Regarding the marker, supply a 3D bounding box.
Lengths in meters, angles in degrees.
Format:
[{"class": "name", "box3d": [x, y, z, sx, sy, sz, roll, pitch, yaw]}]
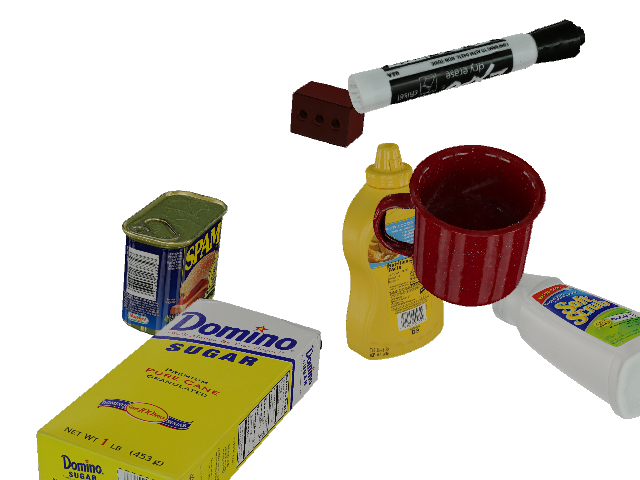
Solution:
[{"class": "marker", "box3d": [0.072, -0.085, 0.515, 0.121, 0.020, 0.020, -16, 4, -13]}]

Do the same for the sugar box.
[{"class": "sugar box", "box3d": [-0.077, 0.096, 0.635, 0.093, 0.048, 0.176, 14, 30, 20]}]

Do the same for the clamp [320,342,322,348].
[{"class": "clamp", "box3d": [-0.125, 0.123, 1.259, 0.210, 0.036, 0.164, 14, 24, 25]}]

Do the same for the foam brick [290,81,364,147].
[{"class": "foam brick", "box3d": [0.009, -0.152, 1.280, 0.078, 0.053, 0.051, 17, 32, 21]}]

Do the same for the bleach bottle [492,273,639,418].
[{"class": "bleach bottle", "box3d": [0.243, 0.086, 1.046, 0.102, 0.068, 0.251, -15, 23, -25]}]

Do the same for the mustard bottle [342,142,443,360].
[{"class": "mustard bottle", "box3d": [0.064, 0.006, 0.958, 0.096, 0.192, 0.058, -17, 26, -29]}]

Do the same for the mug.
[{"class": "mug", "box3d": [0.096, -0.008, 0.759, 0.117, 0.081, 0.093, 2, 45, 3]}]

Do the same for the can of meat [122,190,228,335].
[{"class": "can of meat", "box3d": [-0.118, 0.018, 0.853, 0.057, 0.084, 0.102, 14, 25, 13]}]
